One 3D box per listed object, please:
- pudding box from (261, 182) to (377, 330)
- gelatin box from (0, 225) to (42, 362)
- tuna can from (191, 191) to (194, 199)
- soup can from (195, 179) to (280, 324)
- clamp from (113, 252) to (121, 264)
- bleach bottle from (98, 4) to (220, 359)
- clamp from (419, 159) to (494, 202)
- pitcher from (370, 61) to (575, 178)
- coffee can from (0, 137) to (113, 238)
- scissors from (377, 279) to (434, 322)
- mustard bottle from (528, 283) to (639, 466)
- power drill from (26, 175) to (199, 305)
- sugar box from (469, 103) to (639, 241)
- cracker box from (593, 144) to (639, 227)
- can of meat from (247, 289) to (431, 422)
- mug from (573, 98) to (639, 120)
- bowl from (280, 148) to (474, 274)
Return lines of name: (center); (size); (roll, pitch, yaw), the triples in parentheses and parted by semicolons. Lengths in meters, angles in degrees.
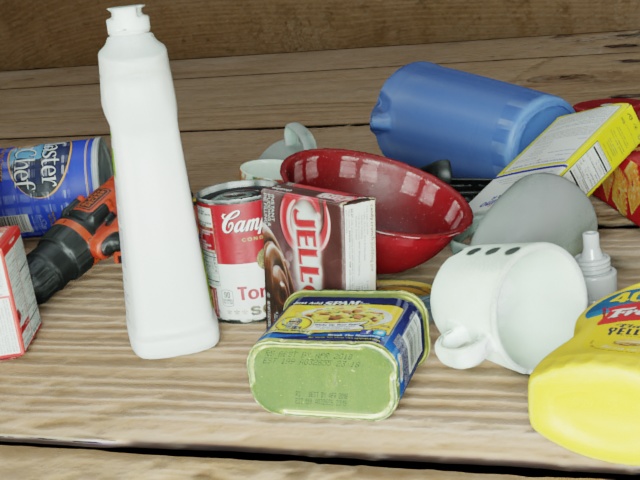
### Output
pudding box: (-0.001, 0.019, 0.773); (0.039, 0.113, 0.090); (-14, 17, -38)
gelatin box: (-0.245, 0.041, 0.829); (0.030, 0.089, 0.073); (-9, 15, -2)
tuna can: (-0.180, -0.033, 1.173); (0.086, 0.034, 0.086); (-5, 14, 1)
soup can: (-0.060, 0.009, 0.852); (0.068, 0.102, 0.068); (-5, 15, 1)
clamp: (-0.117, -0.008, 1.050); (0.171, 0.039, 0.120); (-3, 16, -6)
bleach bottle: (-0.126, -0.046, 0.793); (0.068, 0.251, 0.103); (-9, 16, -12)
clamp: (0.094, -0.053, 1.074); (0.210, 0.036, 0.164); (-2, -7, 36)
pitcher: (0.188, -0.128, 1.227); (0.149, 0.145, 0.243); (-50, 33, -10)
coffee can: (-0.301, -0.055, 1.168); (0.140, 0.103, 0.103); (-6, 15, -1)
scissors: (0.102, 0.055, 0.790); (0.202, 0.016, 0.096); (8, 22, 41)
mustard bottle: (0.197, 0.067, 0.636); (0.096, 0.058, 0.191); (3, 17, 29)
power drill: (-0.159, 0.004, 0.941); (0.188, 0.057, 0.184); (10, 43, 30)
sugar box: (0.214, -0.059, 0.983); (0.176, 0.048, 0.094); (-44, 19, -29)
cracker box: (0.364, -0.070, 1.044); (0.164, 0.072, 0.213); (-6, 15, 0)
can of meat: (0.013, 0.073, 0.684); (0.102, 0.057, 0.083); (0, 18, 18)
mug: (0.332, -0.111, 1.185); (0.117, 0.081, 0.093); (6, 19, 37)
bowl: (0.040, -0.018, 0.872); (0.162, 0.055, 0.162); (12, 26, -6)
